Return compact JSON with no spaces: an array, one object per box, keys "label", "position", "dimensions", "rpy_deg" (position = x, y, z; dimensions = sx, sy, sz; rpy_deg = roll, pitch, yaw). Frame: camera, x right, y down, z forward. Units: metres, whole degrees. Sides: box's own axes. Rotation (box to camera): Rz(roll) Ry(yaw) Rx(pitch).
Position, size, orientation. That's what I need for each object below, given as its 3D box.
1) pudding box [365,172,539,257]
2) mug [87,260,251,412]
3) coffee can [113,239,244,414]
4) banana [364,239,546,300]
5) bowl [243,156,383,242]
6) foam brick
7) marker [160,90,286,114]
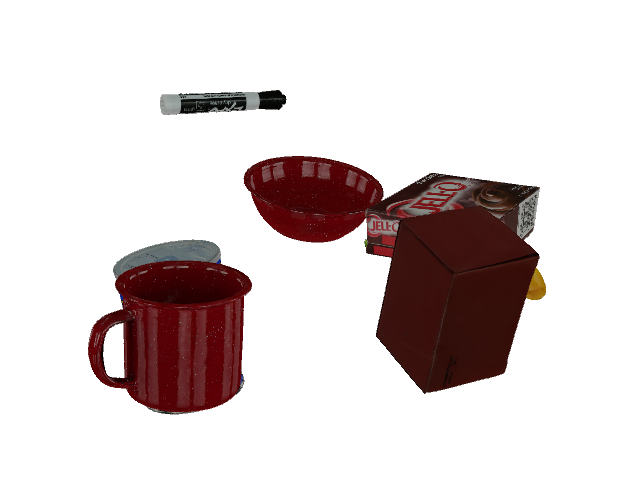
[{"label":"pudding box","position":[0.096,-0.015,0.768],"dimensions":[0.090,0.039,0.113],"rpy_deg":[11,20,28]},{"label":"mug","position":[-0.104,0.068,0.733],"dimensions":[0.117,0.081,0.093],"rpy_deg":[-12,23,-39]},{"label":"coffee can","position":[-0.136,0.082,1.033],"dimensions":[0.103,0.140,0.103],"rpy_deg":[-8,18,2]},{"label":"banana","position":[0.142,0.017,1.043],"dimensions":[0.198,0.037,0.069],"rpy_deg":[15,42,36]},{"label":"bowl","position":[-0.011,-0.042,1.229],"dimensions":[0.162,0.055,0.162],"rpy_deg":[6,27,-3]},{"label":"foam brick","position":[0.067,0.029,0.542],"dimensions":[0.052,0.078,0.051],"rpy_deg":[-9,38,-27]},{"label":"marker","position":[-0.090,-0.130,1.003],"dimensions":[0.121,0.020,0.020],"rpy_deg":[-6,2,-22]}]
